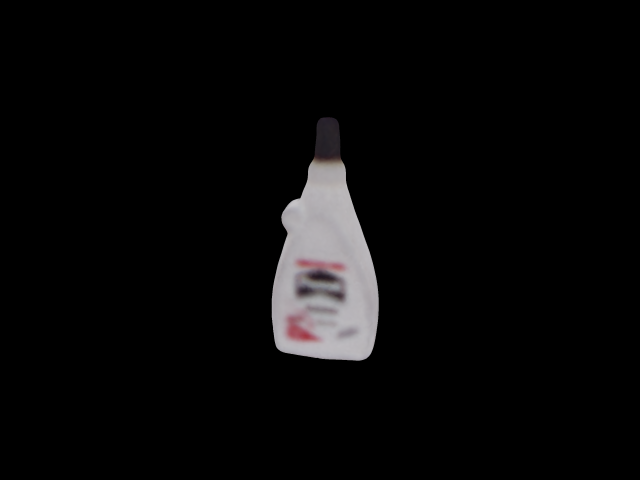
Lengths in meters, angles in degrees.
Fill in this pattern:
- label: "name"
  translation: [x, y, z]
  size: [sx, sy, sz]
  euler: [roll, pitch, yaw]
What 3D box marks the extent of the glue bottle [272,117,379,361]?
- label: "glue bottle"
  translation: [0.004, 0.001, 0.400]
  size: [0.078, 0.173, 0.037]
  euler: [3, 22, 7]
